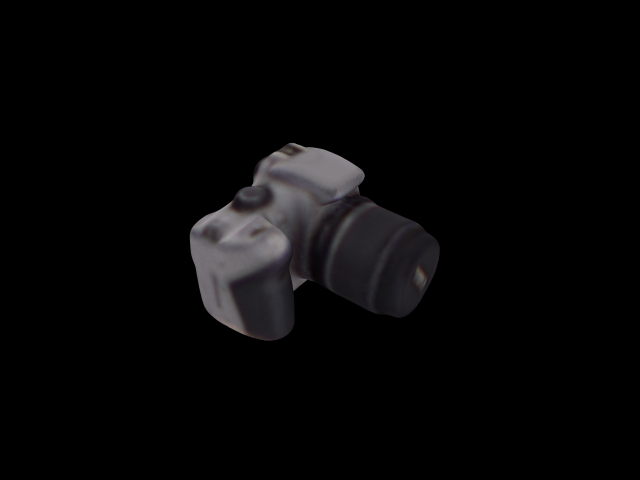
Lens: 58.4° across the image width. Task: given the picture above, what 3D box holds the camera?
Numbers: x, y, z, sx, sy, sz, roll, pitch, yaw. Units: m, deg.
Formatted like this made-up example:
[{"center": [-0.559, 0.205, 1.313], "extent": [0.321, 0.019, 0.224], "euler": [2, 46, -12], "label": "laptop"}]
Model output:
[{"center": [0.004, 0.001, 0.400], "extent": [0.136, 0.101, 0.143], "euler": [26, 45, 28], "label": "camera"}]
